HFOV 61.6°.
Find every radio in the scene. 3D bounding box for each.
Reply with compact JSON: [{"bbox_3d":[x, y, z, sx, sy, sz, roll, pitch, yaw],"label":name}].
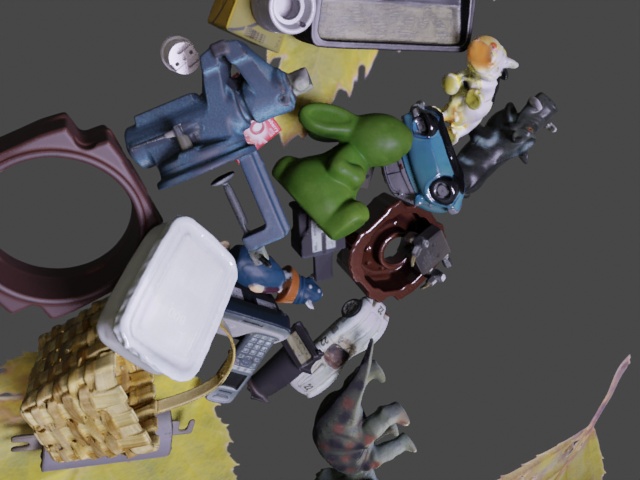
[{"bbox_3d":[0.084,-0.306,0.664,0.229,0.073,0.131,-7,118,-24],"label":"radio"}]

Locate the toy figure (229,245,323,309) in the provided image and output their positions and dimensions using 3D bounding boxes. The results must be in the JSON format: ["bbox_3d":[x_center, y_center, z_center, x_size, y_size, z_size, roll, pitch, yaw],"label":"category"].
[{"bbox_3d":[-0.065,0.055,0.781,0.154,0.058,0.064,30,77,-30],"label":"toy figure"}]

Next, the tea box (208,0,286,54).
[{"bbox_3d":[-0.055,-0.302,0.587,0.068,0.098,0.169,15,106,-31],"label":"tea box"}]

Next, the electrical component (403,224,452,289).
[{"bbox_3d":[0.166,0.025,0.820,0.078,0.045,0.102,-32,125,-9],"label":"electrical component"}]

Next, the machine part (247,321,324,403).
[{"bbox_3d":[-0.061,0.197,0.851,0.139,0.084,0.039,-46,156,12],"label":"machine part"}]

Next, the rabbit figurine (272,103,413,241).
[{"bbox_3d":[0.034,-0.103,0.698,0.170,0.121,0.159,-42,84,0],"label":"rabbit figurine"}]

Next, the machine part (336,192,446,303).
[{"bbox_3d":[0.113,0.011,0.846,0.179,0.056,0.179,-11,119,-22],"label":"machine part"}]

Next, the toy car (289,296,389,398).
[{"bbox_3d":[0.031,0.174,0.886,0.202,0.056,0.073,-43,124,0],"label":"toy car"}]

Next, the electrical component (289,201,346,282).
[{"bbox_3d":[-0.002,-0.002,0.789,0.075,0.048,0.119,-16,120,-18],"label":"electrical component"}]

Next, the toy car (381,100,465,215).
[{"bbox_3d":[0.137,-0.105,0.751,0.103,0.109,0.161,-18,105,24],"label":"toy car"}]

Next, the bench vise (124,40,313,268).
[{"bbox_3d":[-0.091,-0.090,0.609,0.224,0.129,0.240,-22,103,-2],"label":"bench vise"}]

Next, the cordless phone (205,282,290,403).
[{"bbox_3d":[-0.144,0.155,0.781,0.146,0.089,0.184,23,107,-33],"label":"cordless phone"}]

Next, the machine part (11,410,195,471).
[{"bbox_3d":[-0.303,0.279,0.767,0.243,0.079,0.079,4,112,-28],"label":"machine part"}]

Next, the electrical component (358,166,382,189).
[{"bbox_3d":[0.056,-0.103,0.783,0.094,0.021,0.063,2,113,-28],"label":"electrical component"}]

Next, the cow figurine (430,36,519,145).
[{"bbox_3d":[0.220,-0.214,0.741,0.098,0.068,0.167,-32,162,-26],"label":"cow figurine"}]

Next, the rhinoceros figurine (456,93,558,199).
[{"bbox_3d":[0.265,-0.147,0.809,0.190,0.112,0.073,-42,123,8],"label":"rhinoceros figurine"}]

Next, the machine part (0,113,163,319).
[{"bbox_3d":[-0.299,-0.025,0.614,0.201,0.087,0.200,-27,123,-10],"label":"machine part"}]

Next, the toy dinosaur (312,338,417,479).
[{"bbox_3d":[0.054,0.339,0.936,0.192,0.131,0.404,-28,122,-13],"label":"toy dinosaur"}]
